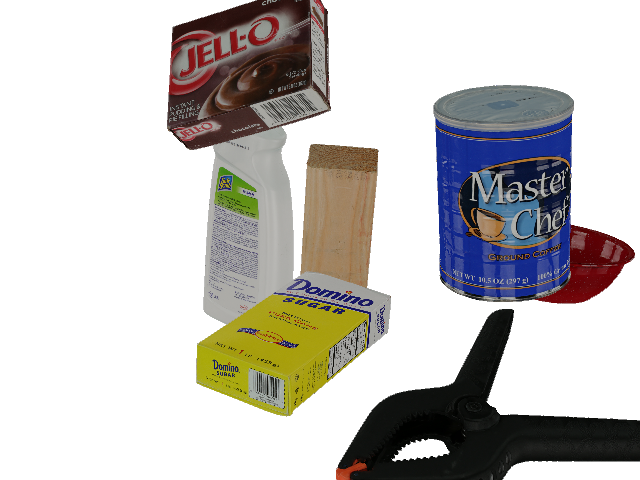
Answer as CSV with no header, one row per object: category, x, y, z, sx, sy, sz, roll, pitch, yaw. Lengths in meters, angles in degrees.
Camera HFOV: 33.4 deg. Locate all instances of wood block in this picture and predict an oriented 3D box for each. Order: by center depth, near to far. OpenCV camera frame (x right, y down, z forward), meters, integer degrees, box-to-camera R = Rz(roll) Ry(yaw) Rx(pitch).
wood block,0.022,-0.012,1.387,0.090,0.206,0.091,5,25,1

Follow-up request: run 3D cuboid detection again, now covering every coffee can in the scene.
coffee can,0.140,-0.038,0.815,0.103,0.140,0.103,-4,22,1

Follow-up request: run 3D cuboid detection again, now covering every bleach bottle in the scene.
bleach bottle,-0.068,-0.030,1.114,0.103,0.251,0.068,18,28,23

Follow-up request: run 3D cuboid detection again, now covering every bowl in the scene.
bowl,0.240,0.025,1.111,0.162,0.055,0.162,5,17,-2

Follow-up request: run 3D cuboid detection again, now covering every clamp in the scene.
clamp,0.095,0.113,0.684,0.209,0.036,0.165,-15,33,-21

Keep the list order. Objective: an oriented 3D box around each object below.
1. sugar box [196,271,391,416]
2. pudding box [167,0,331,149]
sugar box,-0.019,0.083,0.926,0.093,0.048,0.175,17,30,26
pudding box,-0.050,-0.120,0.742,0.114,0.090,0.039,-12,-29,18
